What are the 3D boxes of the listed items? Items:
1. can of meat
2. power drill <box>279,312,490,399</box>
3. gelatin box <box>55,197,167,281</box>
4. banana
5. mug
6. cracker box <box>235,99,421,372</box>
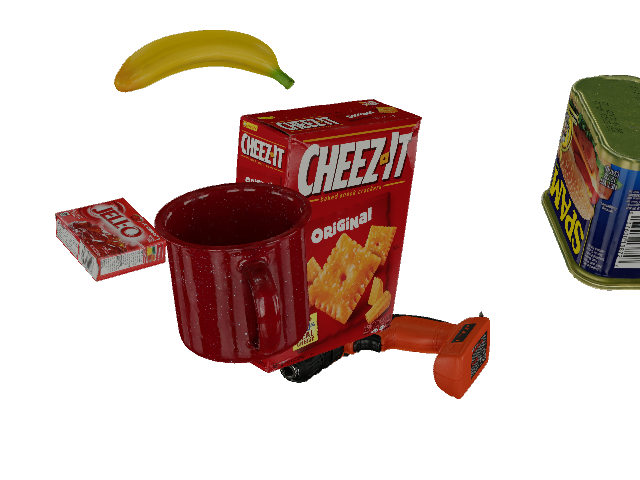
[{"bbox_3d":[0.169,-0.036,0.609,0.057,0.084,0.102,0,37,-5],"label":"can of meat"},{"bbox_3d":[0.070,0.109,1.110,0.188,0.057,0.184,11,27,26],"label":"power drill"},{"bbox_3d":[-0.198,-0.003,1.006,0.073,0.030,0.089,-16,39,-34],"label":"gelatin box"},{"bbox_3d":[-0.121,-0.184,1.082,0.197,0.070,0.037,-7,-39,-29],"label":"banana"},{"bbox_3d":[-0.044,0.025,0.632,0.093,0.081,0.117,-12,28,-17],"label":"mug"},{"bbox_3d":[0.003,-0.008,0.943,0.163,0.214,0.072,-14,29,-43],"label":"cracker box"}]
